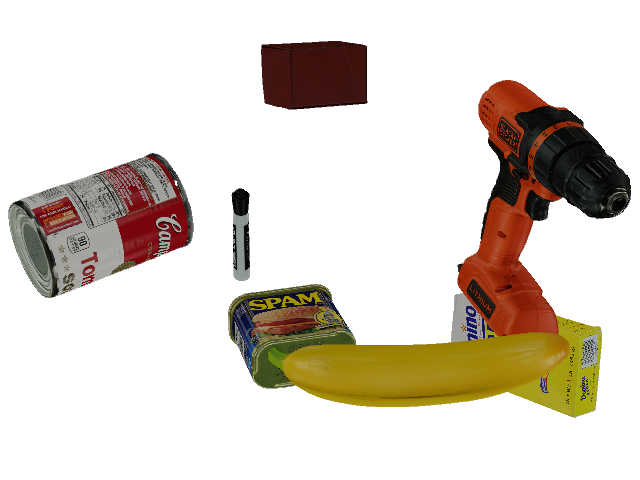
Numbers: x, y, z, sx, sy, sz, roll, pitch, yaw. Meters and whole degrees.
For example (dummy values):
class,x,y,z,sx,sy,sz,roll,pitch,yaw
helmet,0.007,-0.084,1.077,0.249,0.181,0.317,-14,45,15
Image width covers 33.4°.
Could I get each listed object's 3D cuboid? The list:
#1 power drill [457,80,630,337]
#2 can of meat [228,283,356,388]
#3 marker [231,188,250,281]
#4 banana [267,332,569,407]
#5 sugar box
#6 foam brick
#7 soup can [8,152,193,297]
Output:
class,x,y,z,sx,sy,sz,roll,pitch,yaw
power drill,0.170,-0.013,0.842,0.057,0.188,0.184,-3,31,-18
can of meat,-0.026,0.088,0.975,0.102,0.057,0.084,-7,28,-16
marker,-0.086,-0.006,1.159,0.020,0.121,0.020,2,40,-2
banana,0.062,0.077,0.672,0.198,0.037,0.069,0,25,2
sugar box,0.219,0.120,1.161,0.048,0.093,0.177,-9,16,-42
foam brick,-0.005,-0.142,0.915,0.078,0.051,0.053,-8,18,-29
soup can,-0.145,-0.011,0.705,0.102,0.068,0.069,-23,11,-29
